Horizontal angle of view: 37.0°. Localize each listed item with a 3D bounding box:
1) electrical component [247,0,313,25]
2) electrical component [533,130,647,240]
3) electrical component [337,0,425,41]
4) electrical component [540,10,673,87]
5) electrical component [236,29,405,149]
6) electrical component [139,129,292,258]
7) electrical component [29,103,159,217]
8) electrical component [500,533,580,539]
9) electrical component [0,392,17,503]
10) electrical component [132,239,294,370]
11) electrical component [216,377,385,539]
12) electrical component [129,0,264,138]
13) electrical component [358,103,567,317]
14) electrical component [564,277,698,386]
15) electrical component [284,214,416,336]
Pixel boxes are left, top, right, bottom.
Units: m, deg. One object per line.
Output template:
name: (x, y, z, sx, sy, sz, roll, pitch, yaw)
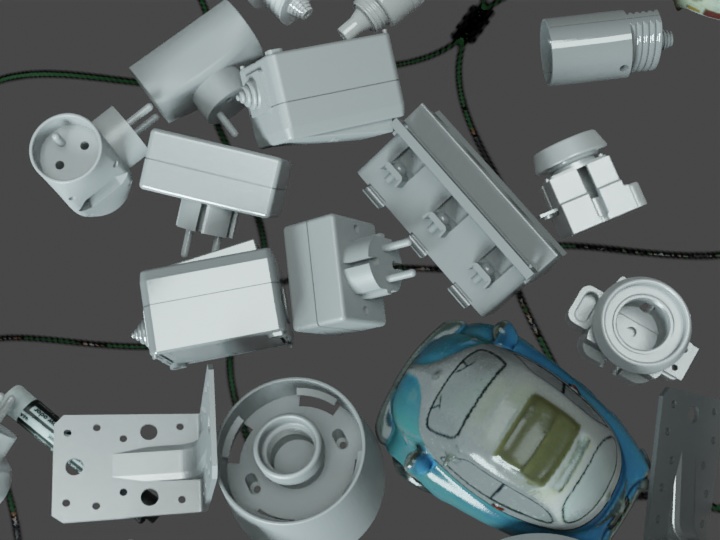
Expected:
electrical component: (-0.062, -0.195, 0.709, 0.043, 0.043, 0.081, -43, 81, -7)
electrical component: (0.138, -0.054, 0.674, 0.066, 0.048, 0.055, -23, 86, -3)
electrical component: (0.012, -0.173, 0.707, 0.061, 0.035, 0.035, -40, 80, -4)
electrical component: (0.160, -0.144, 0.692, 0.081, 0.043, 0.043, -6, 78, 1)
electrical component: (-0.029, -0.105, 0.663, 0.096, 0.062, 0.061, -15, 96, -22)
electrical component: (-0.094, -0.042, 0.678, 0.083, 0.047, 0.075, 14, 95, 3)
electrical component: (-0.159, -0.075, 0.670, 0.079, 0.077, 0.043, -40, 80, -7)
electrical component: (0.100, 0.206, 0.587, 0.108, 0.060, 0.108, 3, 114, 7)
electrical component: (-0.230, 0.107, 0.635, 0.043, 0.077, 0.079, 31, 81, 7)
electrical component: (-0.093, 0.022, 0.656, 0.096, 0.061, 0.061, -11, 78, 0)
electrical component: (-0.037, 0.116, 0.643, 0.099, 0.064, 0.099, -4, 61, 7)
electrical component: (-0.095, -0.121, 0.695, 0.077, 0.043, 0.079, -37, 80, -5)
electrical component: (0.061, -0.035, 0.661, 0.063, 0.079, 0.121, -43, 80, 15)
electrical component: (0.166, 0.036, 0.648, 0.078, 0.057, 0.058, 31, 81, 7)
electrical component: (0.000, 0.000, 0.649, 0.077, 0.047, 0.065, -14, 76, 32)
